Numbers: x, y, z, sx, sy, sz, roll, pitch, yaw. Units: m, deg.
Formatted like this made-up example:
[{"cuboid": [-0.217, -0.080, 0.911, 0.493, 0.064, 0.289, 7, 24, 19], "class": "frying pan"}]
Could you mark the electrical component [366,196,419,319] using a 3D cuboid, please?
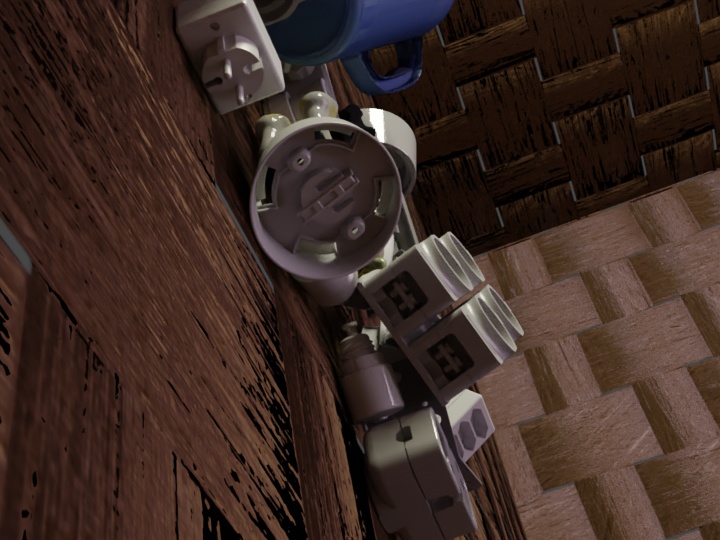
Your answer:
[{"cuboid": [0.015, -0.024, 1.062, 0.063, 0.079, 0.121, 26, 35, -37], "class": "electrical component"}]

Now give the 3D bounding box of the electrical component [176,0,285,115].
[{"cuboid": [-0.080, -0.129, 0.667, 0.076, 0.047, 0.065, -103, 170, -52], "class": "electrical component"}]

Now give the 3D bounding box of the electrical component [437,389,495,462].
[{"cuboid": [0.066, 0.147, 0.990, 0.076, 0.083, 0.047, 18, -40, 46], "class": "electrical component"}]

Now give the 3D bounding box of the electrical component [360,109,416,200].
[{"cuboid": [0.008, -0.106, 1.114, 0.060, 0.108, 0.108, -95, 165, -44], "class": "electrical component"}]

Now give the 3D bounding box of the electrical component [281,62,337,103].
[{"cuboid": [-0.062, -0.201, 1.054, 0.075, 0.047, 0.083, 55, 18, -68], "class": "electrical component"}]

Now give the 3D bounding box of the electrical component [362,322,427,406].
[{"cuboid": [0.039, 0.081, 0.957, 0.121, 0.079, 0.063, -79, 171, -79], "class": "electrical component"}]

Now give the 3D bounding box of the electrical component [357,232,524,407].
[{"cuboid": [0.071, 0.031, 0.848, 0.105, 0.060, 0.186, 54, 12, 4], "class": "electrical component"}]

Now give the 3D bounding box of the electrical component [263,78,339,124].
[{"cuboid": [-0.049, -0.132, 0.912, 0.045, 0.055, 0.045, -20, 90, -84], "class": "electrical component"}]

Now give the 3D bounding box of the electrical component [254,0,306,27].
[{"cuboid": [-0.089, -0.235, 0.727, 0.150, 0.089, 0.061, 59, 12, -61], "class": "electrical component"}]

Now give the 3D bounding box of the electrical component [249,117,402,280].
[{"cuboid": [-0.023, -0.049, 0.695, 0.064, 0.099, 0.099, -112, 180, -69], "class": "electrical component"}]

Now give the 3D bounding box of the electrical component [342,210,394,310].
[{"cuboid": [0.000, 0.000, 0.942, 0.079, 0.043, 0.077, 112, -11, -56], "class": "electrical component"}]

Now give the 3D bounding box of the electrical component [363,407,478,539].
[{"cuboid": [0.040, 0.150, 0.763, 0.053, 0.059, 0.095, -102, 170, -54], "class": "electrical component"}]

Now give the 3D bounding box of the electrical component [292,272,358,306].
[{"cuboid": [-0.027, 0.000, 0.759, 0.046, 0.040, 0.040, 46, 24, -63], "class": "electrical component"}]

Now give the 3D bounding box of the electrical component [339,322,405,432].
[{"cuboid": [0.004, 0.076, 0.780, 0.040, 0.040, 0.078, 49, 21, -74], "class": "electrical component"}]
